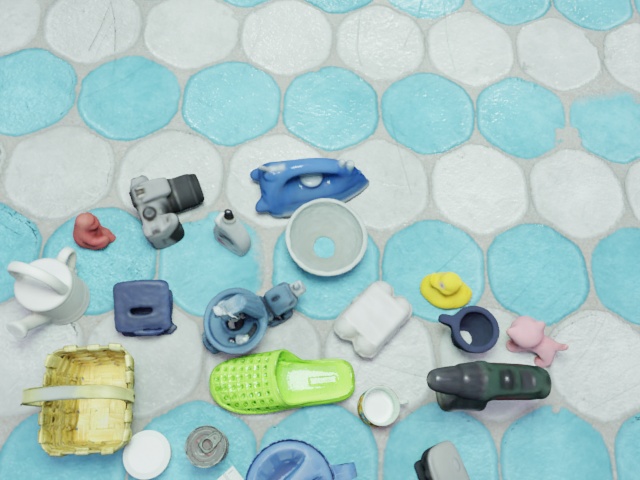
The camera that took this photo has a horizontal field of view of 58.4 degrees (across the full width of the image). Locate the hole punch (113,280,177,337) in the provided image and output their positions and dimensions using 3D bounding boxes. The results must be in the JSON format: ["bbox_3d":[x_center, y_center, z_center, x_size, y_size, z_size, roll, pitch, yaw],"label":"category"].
[{"bbox_3d":[-0.331,0.130,1.083,0.109,0.091,0.101,-3,70,-6],"label":"hole punch"}]

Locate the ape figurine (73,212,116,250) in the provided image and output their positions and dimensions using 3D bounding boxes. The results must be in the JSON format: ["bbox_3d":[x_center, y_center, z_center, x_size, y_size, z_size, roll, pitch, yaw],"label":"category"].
[{"bbox_3d":[-0.453,-0.023,1.127,0.076,0.092,0.078,-14,71,-10],"label":"ape figurine"}]

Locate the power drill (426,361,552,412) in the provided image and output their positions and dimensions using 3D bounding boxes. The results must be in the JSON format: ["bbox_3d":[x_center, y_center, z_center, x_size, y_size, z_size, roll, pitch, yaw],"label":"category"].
[{"bbox_3d":[0.281,0.264,1.030,0.229,0.208,0.075,0,69,-5],"label":"power drill"}]

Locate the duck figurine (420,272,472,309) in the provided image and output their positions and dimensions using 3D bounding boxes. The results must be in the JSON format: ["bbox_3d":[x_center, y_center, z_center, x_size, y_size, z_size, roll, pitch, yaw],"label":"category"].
[{"bbox_3d":[0.262,0.094,1.157,0.104,0.086,0.077,18,69,1],"label":"duck figurine"}]

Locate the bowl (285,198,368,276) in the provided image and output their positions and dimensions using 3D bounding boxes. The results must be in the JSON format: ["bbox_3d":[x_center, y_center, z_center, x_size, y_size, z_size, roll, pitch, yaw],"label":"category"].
[{"bbox_3d":[0.011,0.004,1.172,0.167,0.075,0.167,2,69,-5],"label":"bowl"}]

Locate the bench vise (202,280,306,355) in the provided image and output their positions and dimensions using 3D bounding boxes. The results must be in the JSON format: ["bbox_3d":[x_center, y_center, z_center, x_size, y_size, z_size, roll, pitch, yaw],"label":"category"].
[{"bbox_3d":[-0.128,0.116,1.039,0.121,0.220,0.208,41,71,10],"label":"bench vise"}]

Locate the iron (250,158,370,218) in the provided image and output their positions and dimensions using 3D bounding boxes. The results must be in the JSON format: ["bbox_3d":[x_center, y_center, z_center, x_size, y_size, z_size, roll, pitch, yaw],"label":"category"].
[{"bbox_3d":[-0.012,-0.132,1.185,0.258,0.141,0.118,-9,71,-9],"label":"iron"}]

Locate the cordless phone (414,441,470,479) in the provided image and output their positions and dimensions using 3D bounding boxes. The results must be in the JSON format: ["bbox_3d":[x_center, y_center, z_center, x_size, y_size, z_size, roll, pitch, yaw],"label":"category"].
[{"bbox_3d":[0.238,0.423,0.979,0.094,0.185,0.147,-20,72,-12],"label":"cordless phone"}]

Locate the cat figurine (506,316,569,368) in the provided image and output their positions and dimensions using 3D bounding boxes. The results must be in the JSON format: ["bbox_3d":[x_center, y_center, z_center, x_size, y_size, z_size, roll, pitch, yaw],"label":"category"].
[{"bbox_3d":[0.420,0.191,1.119,0.127,0.118,0.067,24,69,4],"label":"cat figurine"}]

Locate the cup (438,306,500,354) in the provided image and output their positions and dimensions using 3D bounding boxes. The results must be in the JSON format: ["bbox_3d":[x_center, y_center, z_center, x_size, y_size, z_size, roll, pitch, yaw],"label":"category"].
[{"bbox_3d":[0.279,0.179,1.122,0.117,0.095,0.092,18,69,2],"label":"cup"}]

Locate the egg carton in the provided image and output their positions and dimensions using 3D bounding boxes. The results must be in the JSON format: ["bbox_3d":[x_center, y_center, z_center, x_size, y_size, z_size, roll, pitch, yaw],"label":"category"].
[{"bbox_3d":[0.104,0.153,1.128,0.107,0.069,0.150,42,71,10],"label":"egg carton"}]

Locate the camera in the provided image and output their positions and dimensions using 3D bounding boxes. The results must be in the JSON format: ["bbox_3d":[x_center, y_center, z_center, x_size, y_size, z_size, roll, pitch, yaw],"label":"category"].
[{"bbox_3d":[-0.303,-0.076,1.157,0.137,0.101,0.143,-20,73,-12],"label":"camera"}]

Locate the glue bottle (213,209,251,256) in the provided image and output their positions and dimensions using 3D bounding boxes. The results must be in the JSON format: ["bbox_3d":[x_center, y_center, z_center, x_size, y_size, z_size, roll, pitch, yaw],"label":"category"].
[{"bbox_3d":[-0.174,-0.023,1.111,0.078,0.173,0.037,29,70,6],"label":"glue bottle"}]

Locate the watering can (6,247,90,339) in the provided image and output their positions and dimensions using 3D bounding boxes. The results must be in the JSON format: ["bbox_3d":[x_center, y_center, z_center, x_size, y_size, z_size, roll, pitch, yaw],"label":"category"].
[{"bbox_3d":[-0.492,0.091,1.026,0.101,0.194,0.173,0,69,-5],"label":"watering can"}]
